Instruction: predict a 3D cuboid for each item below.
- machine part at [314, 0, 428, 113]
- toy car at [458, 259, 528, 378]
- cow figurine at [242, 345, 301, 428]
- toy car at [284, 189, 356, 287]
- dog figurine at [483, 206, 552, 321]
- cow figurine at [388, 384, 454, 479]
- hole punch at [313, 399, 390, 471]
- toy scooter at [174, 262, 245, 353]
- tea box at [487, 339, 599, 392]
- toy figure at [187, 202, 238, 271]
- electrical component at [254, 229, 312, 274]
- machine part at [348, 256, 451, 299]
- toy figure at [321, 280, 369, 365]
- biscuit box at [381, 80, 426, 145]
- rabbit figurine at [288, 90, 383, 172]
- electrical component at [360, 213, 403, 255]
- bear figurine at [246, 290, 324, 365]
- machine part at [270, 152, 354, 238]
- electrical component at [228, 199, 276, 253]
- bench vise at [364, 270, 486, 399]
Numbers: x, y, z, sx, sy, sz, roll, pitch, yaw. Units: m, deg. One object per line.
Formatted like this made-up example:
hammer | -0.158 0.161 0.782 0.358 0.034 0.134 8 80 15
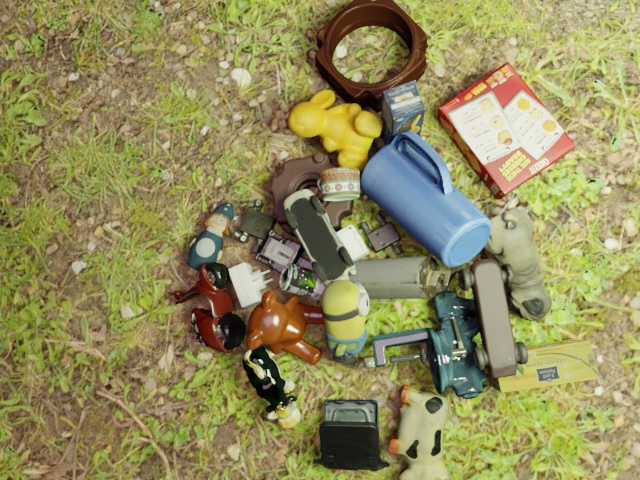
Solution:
machine part | 0.104 -0.383 1.106 0.201 0.087 0.201 -40 79 -2
toy car | 0.298 0.133 0.928 0.089 0.053 0.202 -9 84 -1
cow figurine | -0.090 0.281 1.023 0.068 0.098 0.167 -31 78 -4
toy car | -0.002 -0.003 1.021 0.073 0.056 0.202 -29 78 3
dog figurine | 0.366 0.048 0.970 0.121 0.172 0.190 -30 72 12
cow figurine | 0.192 0.376 0.984 0.127 0.085 0.195 10 82 15
hole punch | 0.058 0.362 1.008 0.142 0.092 0.115 -1 111 4
toy scooter | -0.228 0.139 1.071 0.135 0.075 0.183 -13 91 25
tea box | 0.396 0.226 0.972 0.170 0.098 0.068 -12 79 7
toy figure | -0.219 -0.008 1.105 0.064 0.058 0.154 28 83 -32
electrical component | -0.064 0.038 1.082 0.119 0.047 0.075 31 87 12
machine part | 0.133 0.071 0.996 0.243 0.079 0.079 -8 78 44
toy figure | 0.044 0.154 0.989 0.089 0.180 0.082 -14 41 -24
biscuit box | 0.154 -0.221 1.015 0.063 0.202 0.059 -19 78 2
rabbit figurine | 0.019 -0.232 1.053 0.173 0.121 0.162 8 40 -19
electrical component | 0.125 -0.004 1.078 0.063 0.021 0.094 -30 80 2
bear figurine | -0.054 0.159 0.987 0.132 0.195 0.120 18 81 8
machine part | -0.017 -0.089 1.091 0.179 0.056 0.179 -1 82 7
electrical component | -0.137 -0.032 1.102 0.078 0.045 0.102 28 85 11
bench vise | 0.197 0.186 0.994 0.241 0.128 0.223 -9 76 2
